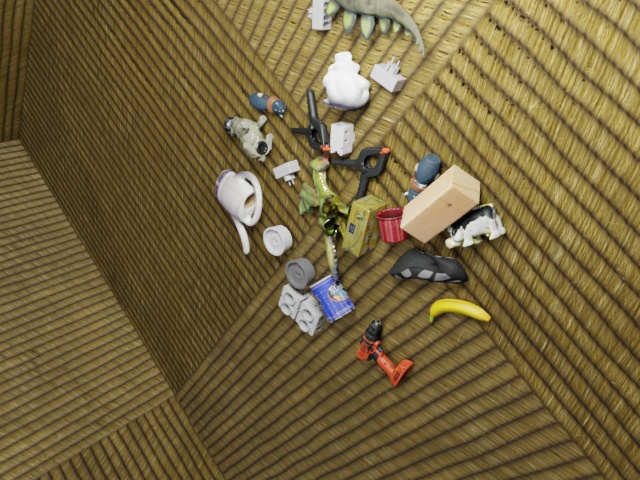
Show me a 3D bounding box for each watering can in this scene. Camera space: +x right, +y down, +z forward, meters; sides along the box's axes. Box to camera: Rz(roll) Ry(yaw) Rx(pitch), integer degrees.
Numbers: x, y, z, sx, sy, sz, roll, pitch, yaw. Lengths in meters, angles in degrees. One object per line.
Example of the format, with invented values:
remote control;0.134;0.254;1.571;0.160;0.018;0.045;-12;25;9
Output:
watering can;-0.312;-0.124;1.966;0.227;0.105;0.340;39;131;27

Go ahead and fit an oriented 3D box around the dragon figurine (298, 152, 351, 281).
dragon figurine;0.005;-0.086;1.708;0.246;0.123;0.403;38;129;49

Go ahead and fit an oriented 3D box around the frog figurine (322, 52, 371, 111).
frog figurine;0.078;-0.450;1.462;0.137;0.124;0.157;11;109;4
